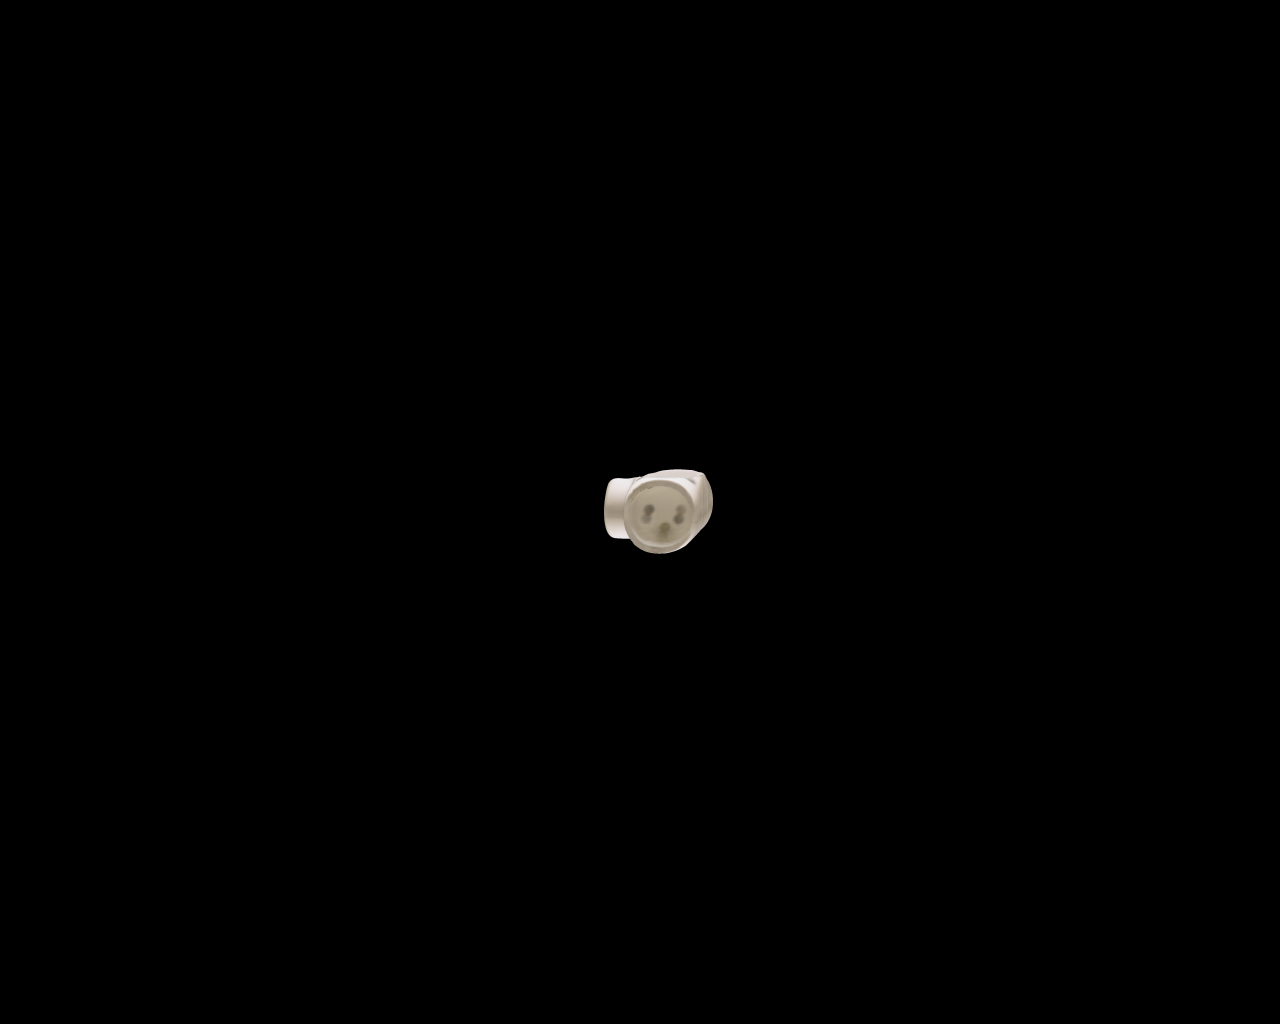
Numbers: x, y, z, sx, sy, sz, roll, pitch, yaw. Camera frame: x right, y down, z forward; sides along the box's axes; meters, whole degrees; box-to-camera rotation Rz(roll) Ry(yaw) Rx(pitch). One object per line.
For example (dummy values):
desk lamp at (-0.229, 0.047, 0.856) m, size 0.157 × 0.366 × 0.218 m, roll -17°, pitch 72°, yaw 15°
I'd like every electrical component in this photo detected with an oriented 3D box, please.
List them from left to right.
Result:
electrical component at (0.001, -0.003, 0.650) m, size 0.079 × 0.044 × 0.077 m, roll 1°, pitch 7°, yaw 11°
